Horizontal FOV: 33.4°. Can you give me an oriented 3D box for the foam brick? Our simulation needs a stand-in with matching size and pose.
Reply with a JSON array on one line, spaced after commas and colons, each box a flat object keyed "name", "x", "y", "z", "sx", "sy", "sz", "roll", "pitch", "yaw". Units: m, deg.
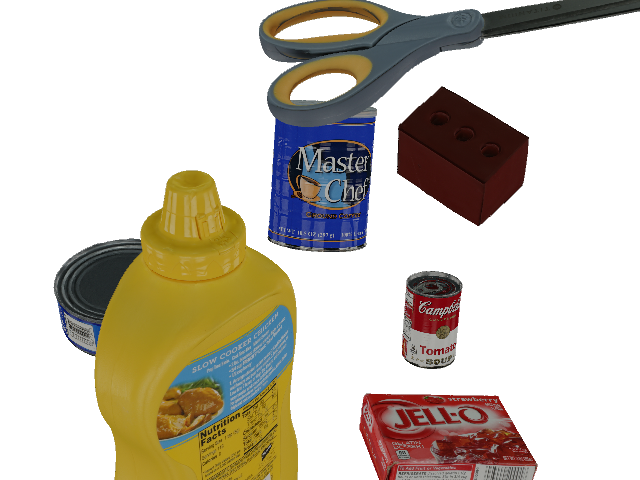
[{"name": "foam brick", "x": 0.099, "y": -0.059, "z": 0.750, "sx": 0.078, "sy": 0.053, "sz": 0.051, "roll": 35, "pitch": -28, "yaw": 24}]

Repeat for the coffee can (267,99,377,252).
[{"name": "coffee can", "x": 0.001, "y": -0.067, "z": 1.083, "sx": 0.103, "sy": 0.140, "sz": 0.103, "roll": 4, "pitch": 12, "yaw": -1}]

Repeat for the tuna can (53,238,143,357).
[{"name": "tuna can", "x": -0.125, "y": 0.037, "z": 0.683, "sx": 0.086, "sy": 0.034, "sz": 0.086, "roll": 0, "pitch": 36, "yaw": 0}]

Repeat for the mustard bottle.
[{"name": "mustard bottle", "x": -0.050, "y": 0.058, "z": 0.453, "sx": 0.058, "sy": 0.192, "sz": 0.096, "roll": 27, "pitch": 41, "yaw": 34}]

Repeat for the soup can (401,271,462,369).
[{"name": "soup can", "x": 0.136, "y": 0.098, "z": 1.309, "sx": 0.068, "sy": 0.102, "sz": 0.068, "roll": 2, "pitch": 24, "yaw": -1}]

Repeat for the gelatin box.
[{"name": "gelatin box", "x": 0.073, "y": 0.121, "z": 0.632, "sx": 0.089, "sy": 0.030, "sz": 0.073, "roll": 3, "pitch": 23, "yaw": -12}]

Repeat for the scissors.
[{"name": "scissors", "x": 0.059, "y": -0.090, "z": 0.520, "sx": 0.202, "sy": 0.096, "sz": 0.016, "roll": 5, "pitch": -38, "yaw": 21}]
